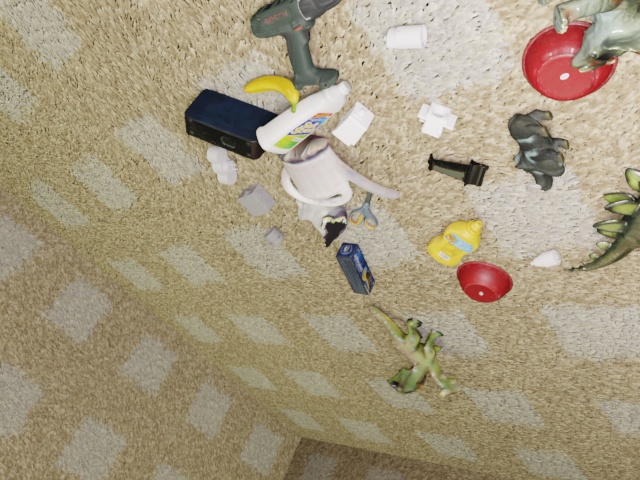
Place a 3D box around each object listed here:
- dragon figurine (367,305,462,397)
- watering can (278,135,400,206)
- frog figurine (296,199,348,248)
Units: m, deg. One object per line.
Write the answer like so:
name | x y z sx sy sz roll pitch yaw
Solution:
dragon figurine | 0.313 0.416 1.810 0.410 0.248 0.120 26 150 1
watering can | 0.026 -0.178 1.356 0.347 0.106 0.220 0 135 36
frog figurine | 0.005 -0.077 1.536 0.162 0.123 0.134 49 173 40
